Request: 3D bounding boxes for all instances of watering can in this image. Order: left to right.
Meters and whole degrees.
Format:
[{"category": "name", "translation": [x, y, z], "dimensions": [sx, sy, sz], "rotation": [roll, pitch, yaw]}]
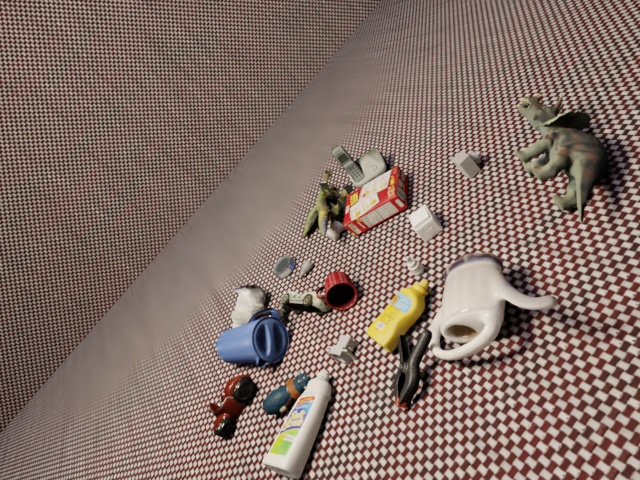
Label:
[{"category": "watering can", "translation": [0.339, 0.120, 1.051], "dimensions": [0.341, 0.103, 0.230], "rotation": [-44, 22, 47]}]

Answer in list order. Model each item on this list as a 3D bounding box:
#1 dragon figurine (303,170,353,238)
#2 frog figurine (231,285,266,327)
[{"category": "dragon figurine", "translation": [0.006, -0.094, 1.862], "dimensions": [0.237, 0.122, 0.420], "rotation": [-57, 9, 43]}, {"category": "frog figurine", "translation": [-0.249, 0.239, 1.801], "dimensions": [0.136, 0.122, 0.161], "rotation": [-12, 78, 38]}]
